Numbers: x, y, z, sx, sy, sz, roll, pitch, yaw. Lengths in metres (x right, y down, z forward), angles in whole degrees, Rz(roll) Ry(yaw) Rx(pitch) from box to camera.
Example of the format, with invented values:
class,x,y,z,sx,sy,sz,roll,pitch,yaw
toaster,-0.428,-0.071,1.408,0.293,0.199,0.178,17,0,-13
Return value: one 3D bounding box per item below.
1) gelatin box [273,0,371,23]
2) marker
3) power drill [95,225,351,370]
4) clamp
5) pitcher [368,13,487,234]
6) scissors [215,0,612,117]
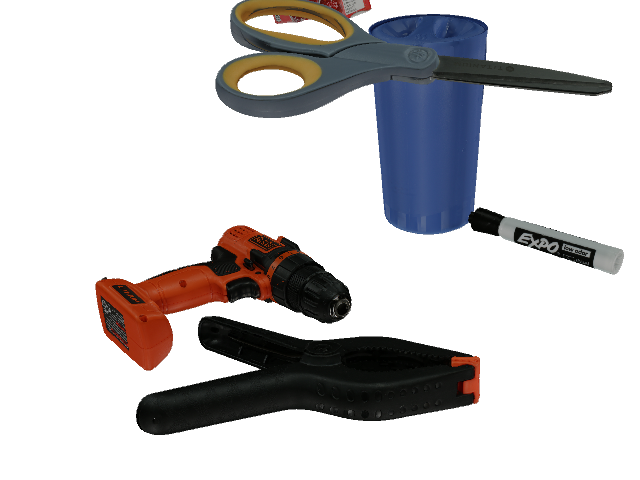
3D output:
class,x,y,z,sx,sy,sz,roll,pitch,yaw
gelatin box,-0.009,-0.195,0.762,0.030,0.073,0.089,-29,24,-30
marker,0.163,-0.001,0.789,0.121,0.020,0.020,20,11,33
power drill,-0.089,0.052,0.944,0.187,0.057,0.185,-19,26,-30
clamp,-0.003,0.084,0.699,0.210,0.036,0.164,-1,16,1
pitcher,0.133,-0.139,1.250,0.149,0.243,0.145,-5,26,-3
scissors,0.034,-0.079,0.537,0.202,0.096,0.016,21,-37,21
